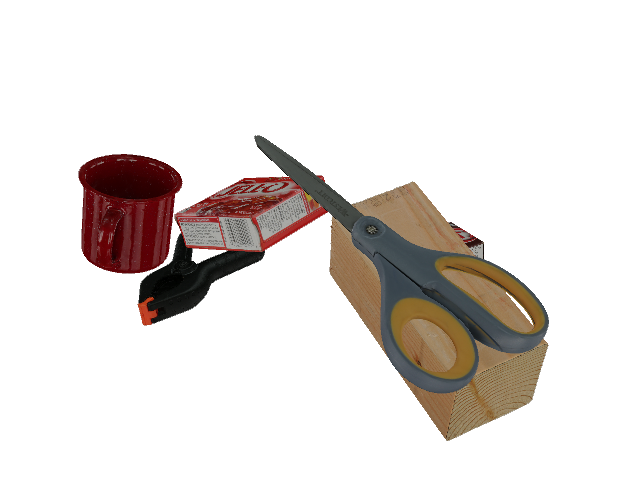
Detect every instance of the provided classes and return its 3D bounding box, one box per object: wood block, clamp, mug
[{"bbox_3d":[0.096,0.058,0.934,0.090,0.206,0.091,-21,-37,-19],"label":"wood block"},{"bbox_3d":[-0.142,0.040,1.221,0.120,0.039,0.171,-2,32,26],"label":"clamp"},{"bbox_3d":[-0.178,-0.017,0.971,0.093,0.081,0.117,11,29,1],"label":"mug"}]

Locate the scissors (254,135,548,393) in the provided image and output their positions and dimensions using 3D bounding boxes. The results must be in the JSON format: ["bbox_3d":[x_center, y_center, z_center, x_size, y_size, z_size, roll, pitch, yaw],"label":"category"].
[{"bbox_3d":[0.023,0.013,0.573,0.202,0.016,0.096,28,52,16],"label":"scissors"}]

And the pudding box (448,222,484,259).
[{"bbox_3d":[0.175,0.015,1.597,0.113,0.039,0.090,-18,27,-21],"label":"pudding box"}]

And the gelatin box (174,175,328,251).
[{"bbox_3d":[-0.049,-0.021,0.760,0.089,0.030,0.073,3,26,47],"label":"gelatin box"}]
